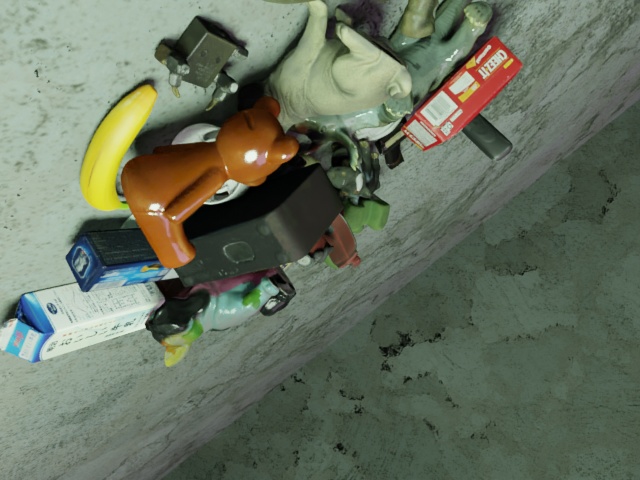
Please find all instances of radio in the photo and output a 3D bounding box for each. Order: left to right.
[{"bbox_3d":[-0.094,-0.015,0.702,0.230,0.073,0.131,-16,-155,36],"label":"radio"}]

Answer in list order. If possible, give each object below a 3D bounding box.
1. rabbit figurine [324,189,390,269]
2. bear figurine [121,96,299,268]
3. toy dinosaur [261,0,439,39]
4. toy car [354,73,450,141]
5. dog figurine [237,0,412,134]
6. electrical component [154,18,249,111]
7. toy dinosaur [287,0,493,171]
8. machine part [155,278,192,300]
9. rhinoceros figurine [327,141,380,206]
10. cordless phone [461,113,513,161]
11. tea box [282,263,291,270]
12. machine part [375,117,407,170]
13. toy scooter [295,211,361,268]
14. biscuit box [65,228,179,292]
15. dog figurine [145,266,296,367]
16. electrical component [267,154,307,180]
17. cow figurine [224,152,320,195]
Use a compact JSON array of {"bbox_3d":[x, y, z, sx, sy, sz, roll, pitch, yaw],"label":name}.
[{"bbox_3d":[0.030,-0.028,1.074,0.121,0.159,0.170,-14,132,-49],"label":"rabbit figurine"},{"bbox_3d":[-0.118,-0.073,0.616,0.196,0.120,0.131,-23,145,-9],"label":"bear figurine"},{"bbox_3d":[0.105,-0.327,0.562,0.471,0.105,0.198,-41,157,-18],"label":"toy dinosaur"},{"bbox_3d":[0.137,-0.241,0.902,0.201,0.056,0.073,-44,161,18],"label":"toy car"},{"bbox_3d":[-0.002,-0.168,0.647,0.121,0.172,0.190,5,128,-50],"label":"dog figurine"},{"bbox_3d":[-0.122,-0.183,0.567,0.078,0.045,0.102,-41,162,16],"label":"electrical component"},{"bbox_3d":[0.123,-0.247,0.784,0.405,0.131,0.192,-40,180,-16],"label":"toy dinosaur"},{"bbox_3d":[-0.197,0.057,0.962,0.201,0.087,0.201,-47,162,26],"label":"machine part"},{"bbox_3d":[0.057,-0.115,0.949,0.073,0.112,0.190,-1,-179,18],"label":"rhinoceros figurine"},{"bbox_3d":[0.323,-0.251,1.026,0.146,0.184,0.088,-39,158,5],"label":"cordless phone"},{"bbox_3d":[-0.114,0.038,1.101,0.169,0.068,0.098,-44,161,16],"label":"tea box"},{"bbox_3d":[0.148,-0.191,1.085,0.084,0.039,0.138,-45,161,-4],"label":"machine part"},{"bbox_3d":[-0.002,-0.003,0.847,0.075,0.135,0.184,-43,167,37],"label":"toy scooter"},{"bbox_3d":[-0.242,0.021,0.750,0.059,0.063,0.202,-45,160,28],"label":"biscuit box"},{"bbox_3d":[-0.162,0.104,0.844,0.219,0.108,0.191,-35,163,5],"label":"dog figurine"},{"bbox_3d":[-0.073,-0.112,0.754,0.048,0.075,0.119,-45,178,23],"label":"electrical component"},{"bbox_3d":[-0.081,-0.076,0.855,0.195,0.085,0.127,-30,166,-16],"label":"cow figurine"}]
